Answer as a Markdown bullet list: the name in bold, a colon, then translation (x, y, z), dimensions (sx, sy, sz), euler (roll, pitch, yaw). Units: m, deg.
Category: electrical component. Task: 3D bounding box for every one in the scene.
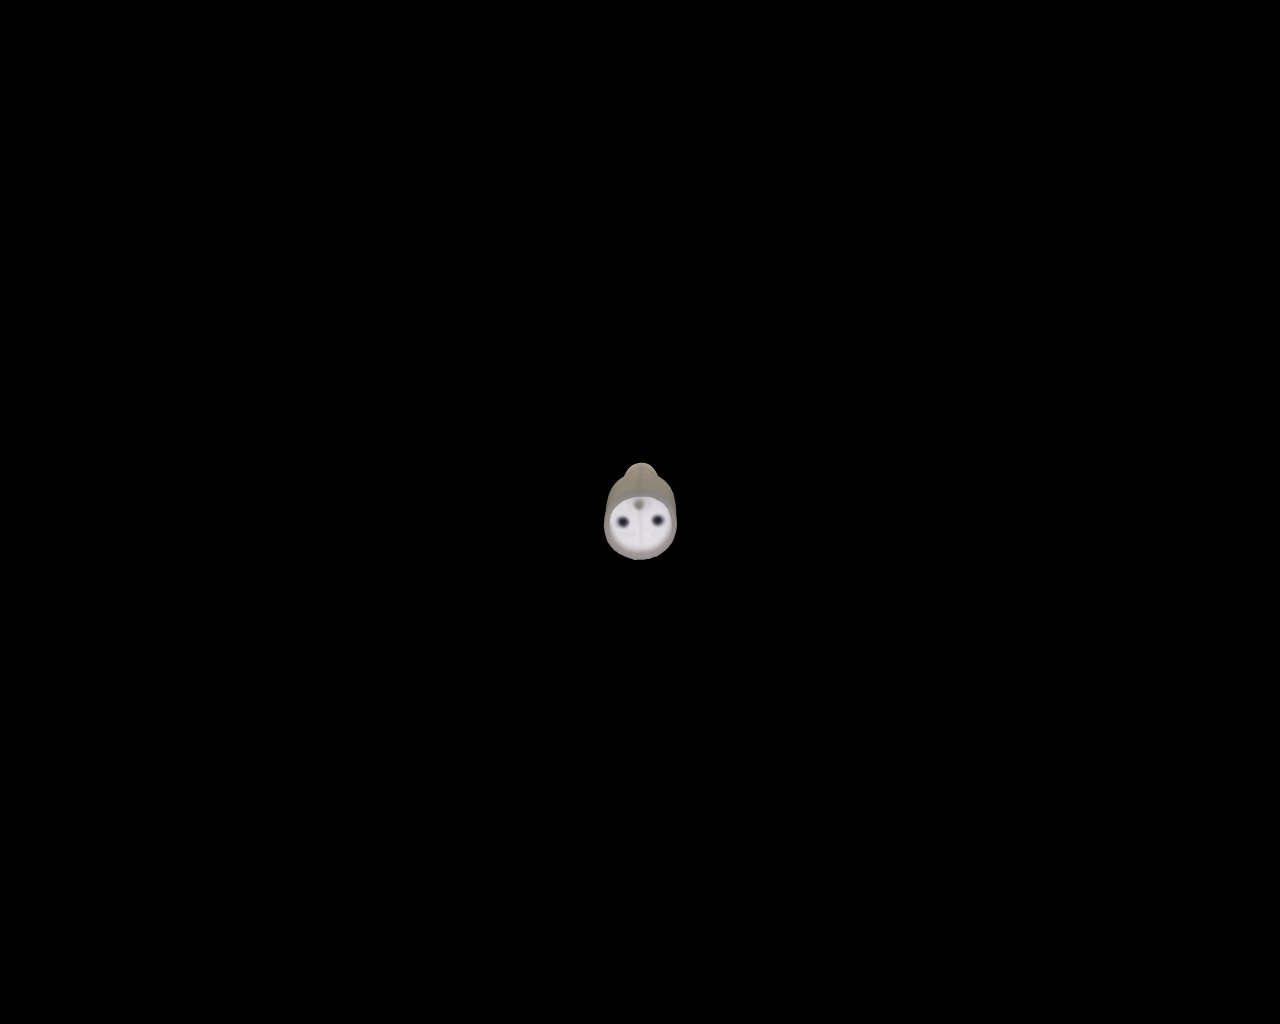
- **electrical component**: translation (0.001, -0.003, 0.650), dimensions (0.043, 0.043, 0.081), euler (0, 17, 0)
